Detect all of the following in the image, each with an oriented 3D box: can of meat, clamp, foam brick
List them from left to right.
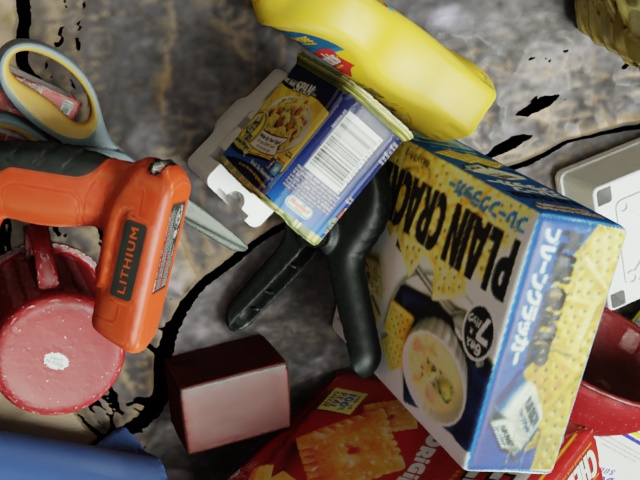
[{"bbox_3d":[-0.065,0.107,0.749,0.078,0.053,0.051,-12,113,-17],"label":"foam brick"},{"bbox_3d":[-0.006,-0.054,0.622,0.057,0.102,0.084,38,93,-29],"label":"can of meat"},{"bbox_3d":[-0.005,0.001,0.727,0.039,0.120,0.171,17,81,-67],"label":"clamp"}]

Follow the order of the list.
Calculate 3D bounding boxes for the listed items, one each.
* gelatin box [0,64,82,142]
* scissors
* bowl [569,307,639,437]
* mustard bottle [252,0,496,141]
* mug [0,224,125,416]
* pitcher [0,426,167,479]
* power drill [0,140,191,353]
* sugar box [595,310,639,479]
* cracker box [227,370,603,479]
[{"bbox_3d":[-0.199,-0.070,0.641,0.089,0.030,0.073,25,98,-28],"label":"gelatin box"},{"bbox_3d":[-0.137,-0.033,0.656,0.096,0.016,0.201,-40,120,-4],"label":"scissors"},{"bbox_3d":[0.195,0.097,0.799,0.161,0.162,0.055,12,115,-26],"label":"bowl"},{"bbox_3d":[0.018,-0.133,0.671,0.191,0.096,0.058,31,95,-29],"label":"mustard bottle"},{"bbox_3d":[-0.169,0.046,0.666,0.093,0.082,0.117,-6,111,-21],"label":"mug"},{"bbox_3d":[-0.227,0.185,0.661,0.242,0.149,0.145,18,103,-24],"label":"pitcher"},{"bbox_3d":[-0.176,0.002,0.586,0.187,0.057,0.184,16,99,2],"label":"power drill"},{"bbox_3d":[0.264,0.135,0.891,0.093,0.048,0.176,31,105,-29],"label":"sugar box"},{"bbox_3d":[0.053,0.172,0.702,0.164,0.214,0.072,-39,122,-38],"label":"cracker box"}]
